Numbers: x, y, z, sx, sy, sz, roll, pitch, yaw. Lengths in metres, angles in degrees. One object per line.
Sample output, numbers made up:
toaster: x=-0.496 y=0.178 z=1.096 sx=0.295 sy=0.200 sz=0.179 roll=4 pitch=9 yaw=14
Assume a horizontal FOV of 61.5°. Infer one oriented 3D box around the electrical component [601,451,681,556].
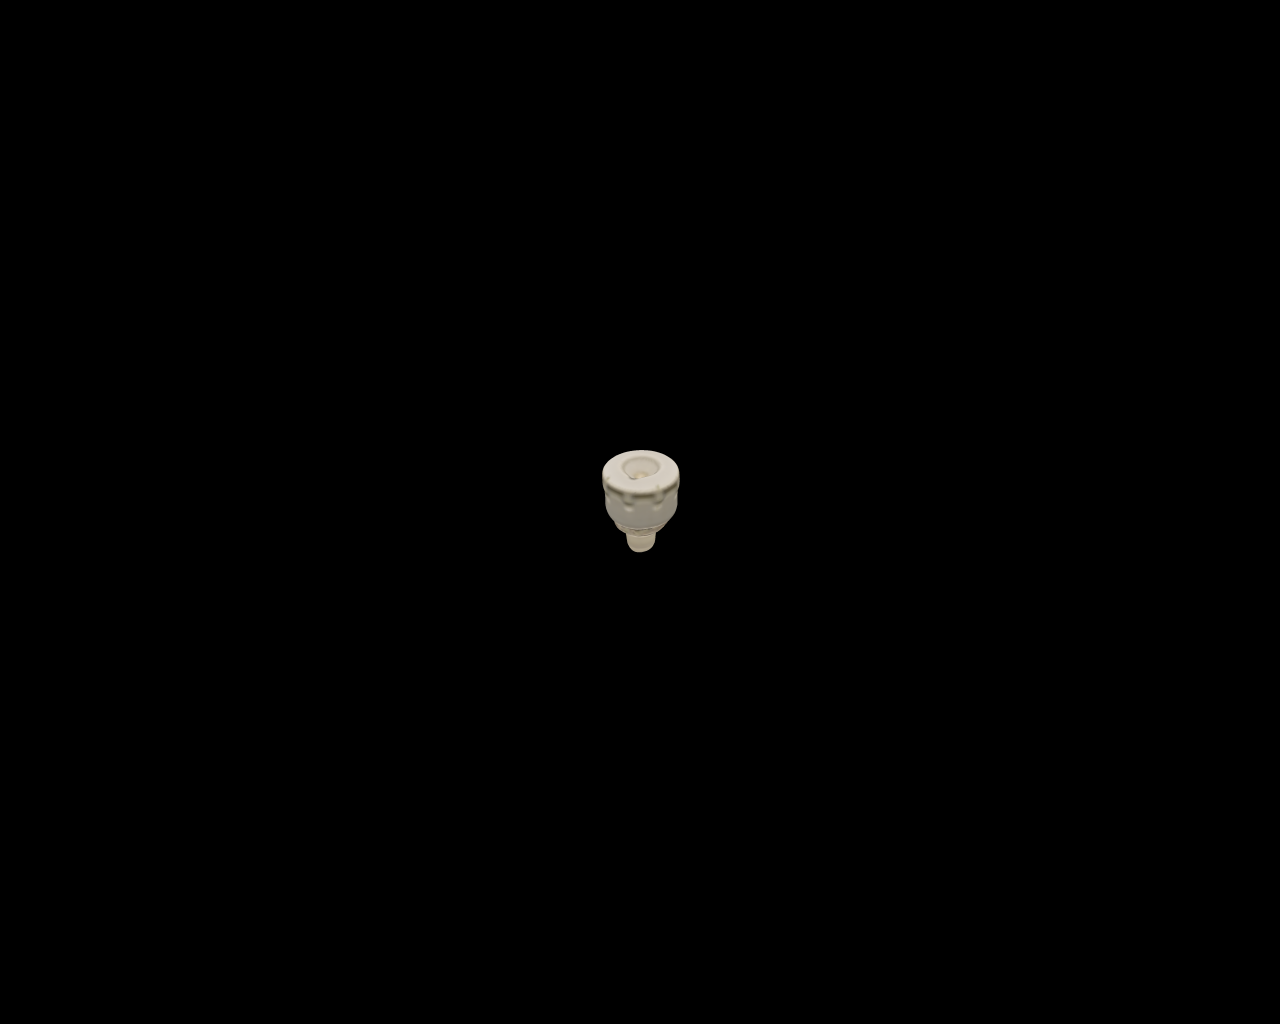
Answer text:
electrical component: x=0.001 y=-0.003 z=0.650 sx=0.048 sy=0.062 sz=0.048 roll=0 pitch=35 yaw=0
